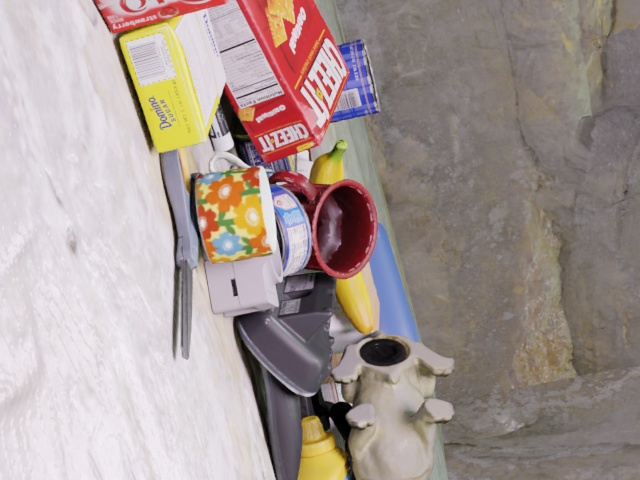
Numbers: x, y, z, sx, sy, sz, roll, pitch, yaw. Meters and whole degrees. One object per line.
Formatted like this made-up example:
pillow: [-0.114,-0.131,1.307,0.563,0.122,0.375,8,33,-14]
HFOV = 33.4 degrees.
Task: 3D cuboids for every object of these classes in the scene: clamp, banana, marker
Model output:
clamp: [0.047,0.248,1.199,0.209,0.036,0.164,-5,92,-77]
banana: [0.018,-0.003,1.078,0.070,0.037,0.198,-153,-129,-72]
clamp: [-0.007,0.185,1.137,0.120,0.039,0.171,-94,172,-50]
marker: [-0.106,-0.138,0.990,0.020,0.020,0.121,-89,165,-59]

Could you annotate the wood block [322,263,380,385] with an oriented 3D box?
wood block: [0.018,0.086,1.287,0.206,0.091,0.090,-78,154,-72]

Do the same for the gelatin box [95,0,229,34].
gelatin box: [-0.115,-0.185,0.731,0.073,0.089,0.030,67,13,-55]

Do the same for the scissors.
scissors: [-0.105,-0.007,0.801,0.201,0.016,0.096,-91,166,-59]

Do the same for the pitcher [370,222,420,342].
pitcher: [0.067,0.099,1.503,0.149,0.144,0.243,122,-36,-51]

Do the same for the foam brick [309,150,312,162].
foam brick: [-0.037,-0.087,1.302,0.053,0.051,0.078,68,13,-58]

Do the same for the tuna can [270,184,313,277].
tuna can: [-0.048,-0.006,0.967,0.033,0.086,0.086,-18,97,-41]

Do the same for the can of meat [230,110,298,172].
can of meat: [-0.058,-0.107,1.163,0.102,0.057,0.084,-91,168,-55]

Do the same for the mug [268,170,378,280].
mug: [-0.010,-0.020,1.004,0.117,0.082,0.093,54,56,-37]

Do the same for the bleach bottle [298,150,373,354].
bleach bottle: [-0.008,0.001,1.179,0.068,0.102,0.251,90,-6,-59]

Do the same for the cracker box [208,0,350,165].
cracker box: [-0.053,-0.209,1.043,0.213,0.072,0.164,61,27,-26]

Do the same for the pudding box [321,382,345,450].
pudding box: [0.017,0.209,1.279,0.090,0.039,0.113,-35,111,-80]

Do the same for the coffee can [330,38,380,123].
coffee can: [0.003,-0.207,1.448,0.102,0.140,0.103,-12,90,-82]

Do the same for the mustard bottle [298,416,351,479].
mustard bottle: [0.011,0.268,1.060,0.096,0.058,0.191,-34,112,-75]

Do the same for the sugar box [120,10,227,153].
sugar box: [-0.113,-0.143,0.852,0.176,0.048,0.093,-94,170,-68]
